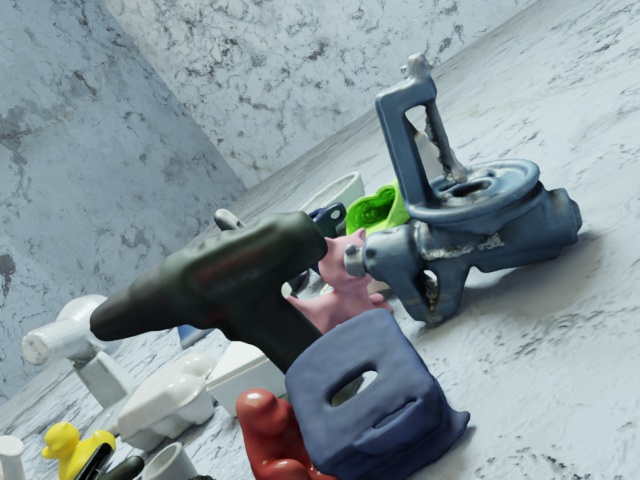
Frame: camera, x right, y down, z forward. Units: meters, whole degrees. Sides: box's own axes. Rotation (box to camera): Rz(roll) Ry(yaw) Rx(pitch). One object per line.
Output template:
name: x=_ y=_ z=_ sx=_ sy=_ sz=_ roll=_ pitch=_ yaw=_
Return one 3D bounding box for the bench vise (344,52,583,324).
bench vise: x=0.095 y=-0.038 z=0.516 sx=0.207 sy=0.220 sz=0.121 roll=-36 pitch=13 yaw=8

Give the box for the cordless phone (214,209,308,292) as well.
cordless phone: x=-0.106 y=0.009 z=0.989 sx=0.094 sy=0.185 sz=0.147 roll=-36 pitch=13 yaw=5

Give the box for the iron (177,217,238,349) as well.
iron: x=-0.211 y=0.079 z=1.133 sx=0.258 sy=0.141 sz=0.118 roll=-41 pitch=13 yaw=-15

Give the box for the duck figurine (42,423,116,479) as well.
duck figurine: x=-0.367 y=0.309 z=0.856 sx=0.104 sy=0.086 sz=0.077 roll=-35 pitch=13 yaw=12

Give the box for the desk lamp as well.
desk lamp: x=-0.398 y=0.214 z=0.990 sx=0.118 sy=0.214 sz=0.203 roll=-34 pitch=13 yaw=13

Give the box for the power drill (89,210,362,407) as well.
power drill: x=-0.070 y=0.087 z=0.545 sx=0.229 sy=0.208 sz=0.075 roll=-36 pitch=13 yaw=4

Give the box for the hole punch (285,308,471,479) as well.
hole punch: x=0.036 y=0.116 z=0.421 sx=0.108 sy=0.091 sz=0.101 roll=-36 pitch=12 yaw=4

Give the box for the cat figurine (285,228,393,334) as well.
cat figurine: x=0.019 y=0.050 z=0.649 sx=0.128 sy=0.118 sz=0.067 roll=-37 pitch=13 yaw=1

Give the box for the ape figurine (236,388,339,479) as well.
ape figurine: x=-0.033 y=0.158 z=0.457 sx=0.076 sy=0.092 sz=0.078 roll=-27 pitch=16 yaw=40

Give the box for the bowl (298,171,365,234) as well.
bowl: x=0.028 y=-0.057 z=1.119 sx=0.167 sy=0.075 sz=0.167 roll=-35 pitch=12 yaw=9

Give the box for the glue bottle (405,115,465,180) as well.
glue bottle: x=0.134 y=-0.065 z=0.617 sx=0.037 sy=0.173 sz=0.078 roll=-23 pitch=19 yaw=47

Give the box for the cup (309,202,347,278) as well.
cup: x=0.008 y=0.003 z=0.905 sx=0.117 sy=0.095 sz=0.091 roll=-35 pitch=13 yaw=10

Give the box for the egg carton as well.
egg carton: x=-0.196 y=0.214 z=0.764 sx=0.150 sy=0.069 sz=0.107 roll=-33 pitch=13 yaw=21

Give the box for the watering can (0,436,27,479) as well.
watering can: x=-0.484 y=0.343 z=0.803 sx=0.173 sy=0.194 sz=0.100 roll=-41 pitch=13 yaw=-14
